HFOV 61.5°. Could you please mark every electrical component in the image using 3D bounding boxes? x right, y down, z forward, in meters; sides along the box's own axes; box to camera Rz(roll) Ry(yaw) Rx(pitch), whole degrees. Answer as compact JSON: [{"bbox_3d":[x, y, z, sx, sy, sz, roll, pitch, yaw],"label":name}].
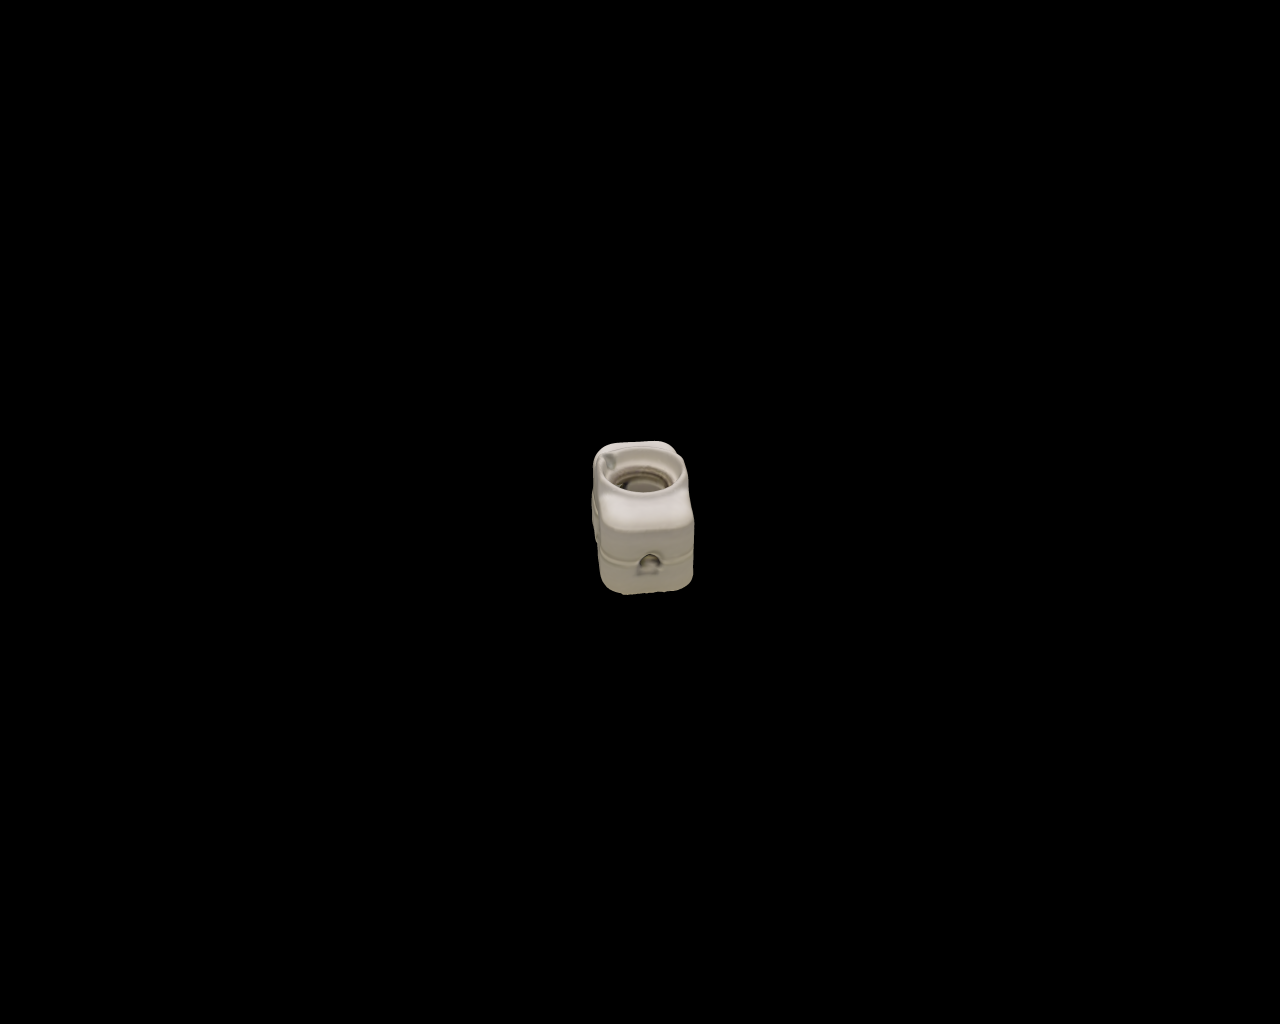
[{"bbox_3d":[0.001,-0.003,0.650,0.054,0.059,0.095,-3,34,-5],"label":"electrical component"}]
